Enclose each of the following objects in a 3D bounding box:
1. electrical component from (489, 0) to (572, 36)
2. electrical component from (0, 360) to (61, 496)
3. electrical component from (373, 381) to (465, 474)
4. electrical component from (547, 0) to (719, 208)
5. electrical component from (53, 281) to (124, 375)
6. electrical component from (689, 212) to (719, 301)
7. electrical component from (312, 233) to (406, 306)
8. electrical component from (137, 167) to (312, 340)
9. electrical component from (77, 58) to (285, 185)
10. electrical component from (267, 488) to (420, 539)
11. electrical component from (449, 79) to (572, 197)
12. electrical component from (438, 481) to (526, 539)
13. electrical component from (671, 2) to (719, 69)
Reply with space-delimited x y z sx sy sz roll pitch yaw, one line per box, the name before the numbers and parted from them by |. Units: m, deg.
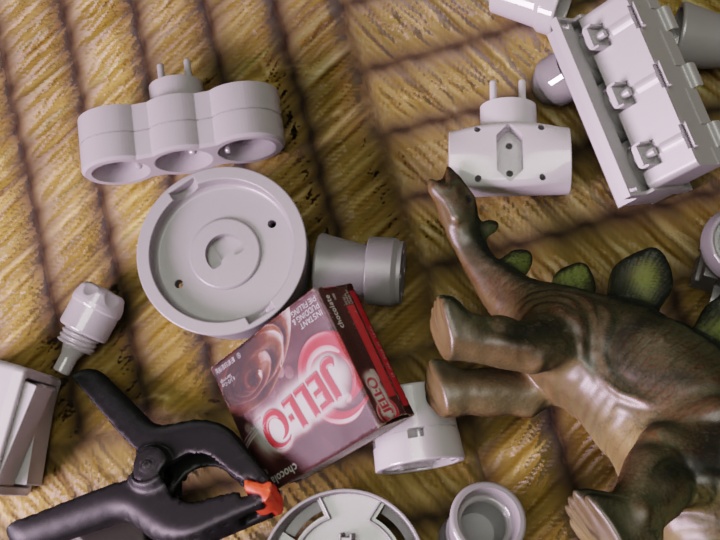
electrical component | 0.115 -0.182 0.722 0.046 0.040 0.040 22 81 18
electrical component | -0.234 0.106 0.686 0.061 0.061 0.096 11 79 9
electrical component | 0.033 0.097 0.660 0.055 0.055 0.047 -11 72 4
electrical component | 0.175 -0.108 0.672 0.063 0.079 0.121 -30 75 43
electrical component | -0.182 0.040 0.709 0.035 0.035 0.061 26 85 12
electrical component | 0.231 -0.011 0.660 0.048 0.055 0.066 16 80 10
electrical component | 0.000 0.000 0.691 0.055 0.045 0.045 4 78 8
electrical component | -0.083 -0.006 0.694 0.108 0.060 0.108 -1 77 7
electrical component | -0.123 -0.107 0.726 0.138 0.052 0.073 -9 76 5
electrical component | -0.008 0.180 0.640 0.099 0.064 0.099 -2 77 7
electrical component | 0.097 -0.087 0.700 0.077 0.043 0.079 -1 77 7
electrical component | 0.069 0.154 0.636 0.044 0.065 0.044 3 64 -7
electrical component | 0.237 -0.147 0.699 0.065 0.044 0.044 11 79 4
